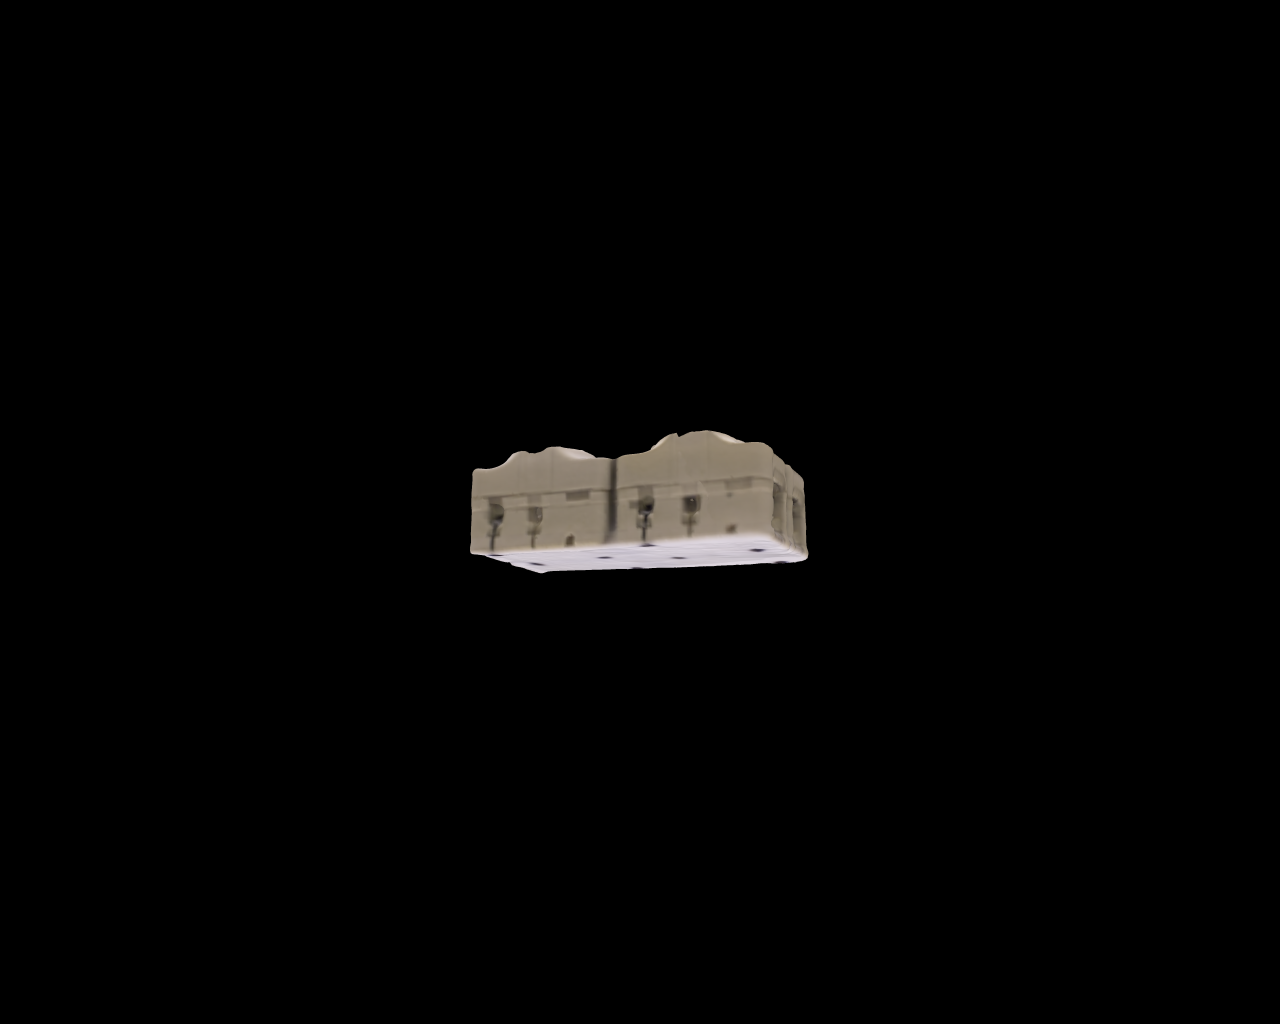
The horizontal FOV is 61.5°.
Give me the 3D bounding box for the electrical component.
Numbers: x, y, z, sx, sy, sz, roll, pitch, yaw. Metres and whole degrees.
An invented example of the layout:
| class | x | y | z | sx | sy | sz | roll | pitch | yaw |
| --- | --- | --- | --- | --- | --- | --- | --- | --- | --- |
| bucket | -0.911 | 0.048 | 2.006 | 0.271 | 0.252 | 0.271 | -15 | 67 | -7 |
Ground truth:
| class | x | y | z | sx | sy | sz | roll | pitch | yaw |
| --- | --- | --- | --- | --- | --- | --- | --- | --- | --- |
| electrical component | 0.001 | -0.003 | 0.650 | 0.186 | 0.060 | 0.105 | -4 | -11 | 20 |
